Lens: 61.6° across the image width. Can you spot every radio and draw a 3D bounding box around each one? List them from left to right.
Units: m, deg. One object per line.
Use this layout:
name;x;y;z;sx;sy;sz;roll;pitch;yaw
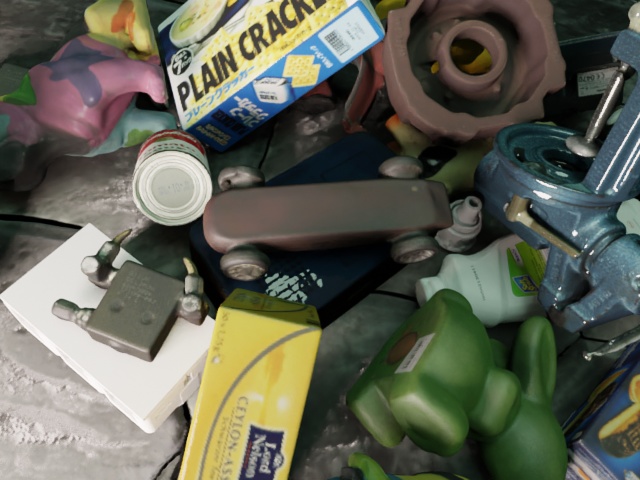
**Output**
radio;-0.001;-0.002;0.506;0.229;0.073;0.131;-33;70;-26

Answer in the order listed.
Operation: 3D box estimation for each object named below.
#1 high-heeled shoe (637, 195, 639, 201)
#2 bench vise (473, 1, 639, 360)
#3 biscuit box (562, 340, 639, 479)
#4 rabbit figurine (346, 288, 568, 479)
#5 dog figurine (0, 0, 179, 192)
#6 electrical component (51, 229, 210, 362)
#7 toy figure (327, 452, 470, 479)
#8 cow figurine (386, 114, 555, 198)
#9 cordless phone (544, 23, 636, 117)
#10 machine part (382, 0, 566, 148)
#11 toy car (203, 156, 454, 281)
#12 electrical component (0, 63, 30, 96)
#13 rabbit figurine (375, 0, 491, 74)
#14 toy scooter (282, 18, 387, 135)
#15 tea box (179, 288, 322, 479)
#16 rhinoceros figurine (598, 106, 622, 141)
high-heeled shoe;0.393;0.016;0.519;0.086;0.145;0.249;-19;63;-18
bench vise;0.218;-0.050;0.412;0.129;0.240;0.224;-4;39;-17
biscuit box;0.290;0.139;0.478;0.203;0.059;0.063;-36;71;-26
rabbit figurine;0.131;0.135;0.443;0.170;0.121;0.159;43;54;-5
dog figurine;-0.259;-0.142;0.525;0.219;0.108;0.191;-14;68;-14
electrical component;-0.135;0.042;0.398;0.102;0.045;0.078;26;57;6
toy figure;0.051;0.186;0.344;0.180;0.082;0.089;16;16;-29
cow figurine;0.177;-0.089;0.580;0.195;0.085;0.127;-15;65;-14
cordless phone;0.317;-0.239;0.681;0.147;0.088;0.184;-4;37;28
machine part;0.145;-0.176;0.523;0.179;0.056;0.179;0;83;-3
toy car;0.007;-0.018;0.442;0.202;0.053;0.089;-5;65;-7
electrical component;-0.328;-0.155;0.571;0.094;0.021;0.063;14;59;-2
rabbit figurine;0.152;-0.242;0.669;0.173;0.121;0.162;-11;52;-31
toy scooter;0.014;-0.176;0.601;0.184;0.075;0.135;5;84;20
tea box;-0.051;0.125;0.366;0.068;0.098;0.169;14;89;-3
rhinoceros figurine;0.396;-0.081;0.625;0.112;0.073;0.190;-27;69;-11
